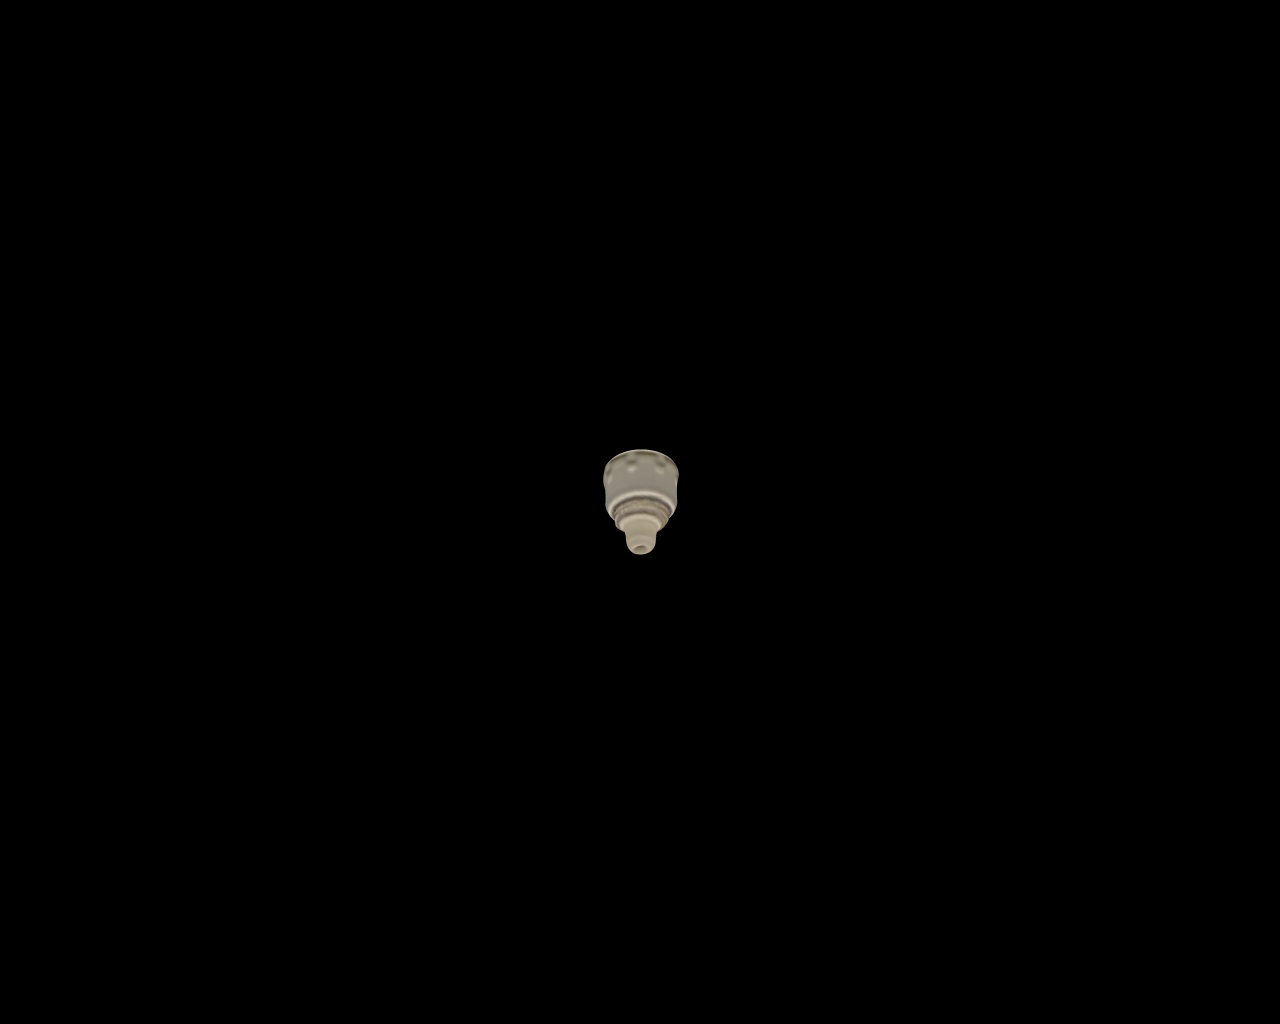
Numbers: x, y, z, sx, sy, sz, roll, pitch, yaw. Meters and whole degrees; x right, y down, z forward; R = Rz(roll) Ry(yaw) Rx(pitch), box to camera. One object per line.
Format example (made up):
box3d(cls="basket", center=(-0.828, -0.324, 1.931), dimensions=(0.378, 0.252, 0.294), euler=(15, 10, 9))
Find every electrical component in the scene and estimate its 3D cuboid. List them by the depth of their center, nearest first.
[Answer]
box3d(cls="electrical component", center=(0.001, -0.003, 0.650), dimensions=(0.048, 0.062, 0.048), euler=(0, -33, 0))
